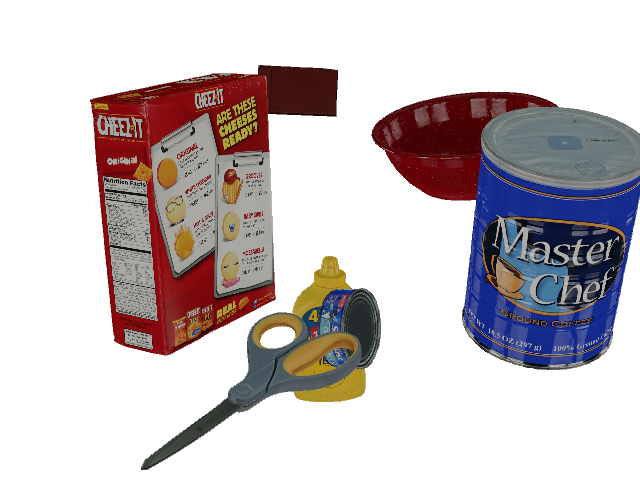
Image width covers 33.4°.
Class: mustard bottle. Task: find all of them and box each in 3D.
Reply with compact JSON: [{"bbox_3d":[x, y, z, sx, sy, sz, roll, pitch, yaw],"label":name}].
[{"bbox_3d":[0.012,0.112,1.380,0.096,0.192,0.058,-1,19,-5],"label":"mustard bottle"}]

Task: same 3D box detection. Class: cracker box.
[{"bbox_3d":[-0.114,-0.029,0.929,0.072,0.214,0.163,7,18,32],"label":"cracker box"}]

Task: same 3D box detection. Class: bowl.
[{"bbox_3d":[0.127,-0.077,0.914,0.162,0.055,0.162,-8,24,3],"label":"bowl"}]

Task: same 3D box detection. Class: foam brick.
[{"bbox_3d":[-0.025,-0.163,1.162,0.078,0.051,0.053,0,11,-18],"label":"foam brick"}]

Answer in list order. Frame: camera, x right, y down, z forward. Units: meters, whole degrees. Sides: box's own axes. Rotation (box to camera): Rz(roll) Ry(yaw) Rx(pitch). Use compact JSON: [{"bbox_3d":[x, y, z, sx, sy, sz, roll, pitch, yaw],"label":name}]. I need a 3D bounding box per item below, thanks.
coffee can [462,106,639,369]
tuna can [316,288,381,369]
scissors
[{"bbox_3d":[0.149,-0.002,0.694,0.103,0.140,0.103,1,31,-1],"label":"coffee can"},{"bbox_3d":[0.031,0.093,1.135,0.034,0.086,0.086,-1,-1,30],"label":"tuna can"},{"bbox_3d":[-0.061,0.101,0.782,0.201,0.016,0.096,-19,37,-30],"label":"scissors"}]
